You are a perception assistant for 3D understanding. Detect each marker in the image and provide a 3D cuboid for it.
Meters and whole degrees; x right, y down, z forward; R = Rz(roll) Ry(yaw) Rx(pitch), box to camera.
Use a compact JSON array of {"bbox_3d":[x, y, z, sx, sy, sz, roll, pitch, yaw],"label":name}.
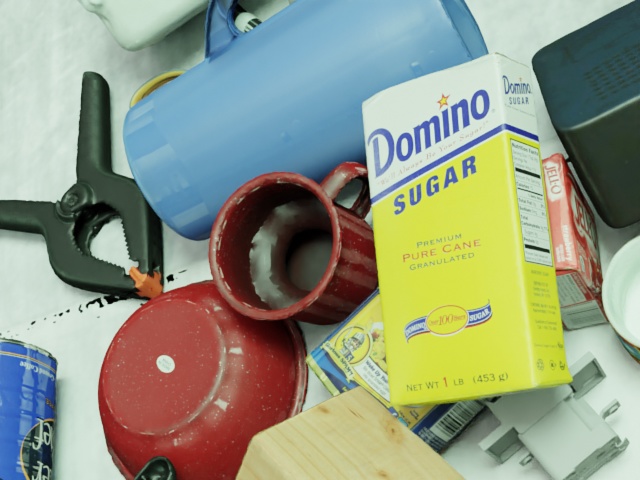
[{"bbox_3d":[-0.041,-0.156,0.825,0.020,0.020,0.121,-48,55,-2],"label":"marker"}]

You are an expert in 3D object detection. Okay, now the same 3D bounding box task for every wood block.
[{"bbox_3d":[0.051,0.182,0.544,0.206,0.090,0.091,39,125,28],"label":"wood block"}]

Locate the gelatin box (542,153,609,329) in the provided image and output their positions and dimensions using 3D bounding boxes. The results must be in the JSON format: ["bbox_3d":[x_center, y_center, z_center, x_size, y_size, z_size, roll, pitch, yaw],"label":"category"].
[{"bbox_3d":[0.142,0.002,0.616,0.030,0.089,0.073,-13,62,21],"label":"gelatin box"}]

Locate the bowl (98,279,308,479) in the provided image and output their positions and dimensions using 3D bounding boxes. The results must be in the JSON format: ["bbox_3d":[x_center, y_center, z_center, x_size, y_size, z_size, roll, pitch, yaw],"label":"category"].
[{"bbox_3d":[-0.091,0.092,0.711,0.162,0.055,0.162,-11,63,21],"label":"bowl"}]

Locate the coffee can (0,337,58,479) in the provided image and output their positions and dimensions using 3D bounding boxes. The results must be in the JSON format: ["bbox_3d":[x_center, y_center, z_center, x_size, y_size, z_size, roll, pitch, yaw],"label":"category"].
[{"bbox_3d":[-0.233,0.149,0.725,0.103,0.102,0.140,-15,61,20],"label":"coffee can"}]

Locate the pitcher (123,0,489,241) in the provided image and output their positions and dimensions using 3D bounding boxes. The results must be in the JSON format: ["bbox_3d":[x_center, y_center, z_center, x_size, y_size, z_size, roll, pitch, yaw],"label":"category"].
[{"bbox_3d":[-0.013,-0.104,0.716,0.243,0.144,0.149,-26,60,17],"label":"pitcher"}]

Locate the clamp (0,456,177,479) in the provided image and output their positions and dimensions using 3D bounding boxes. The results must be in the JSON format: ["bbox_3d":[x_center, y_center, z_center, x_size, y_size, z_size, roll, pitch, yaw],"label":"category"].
[{"bbox_3d":[-0.150,0.206,0.662,0.039,0.120,0.171,46,133,48],"label":"clamp"}]

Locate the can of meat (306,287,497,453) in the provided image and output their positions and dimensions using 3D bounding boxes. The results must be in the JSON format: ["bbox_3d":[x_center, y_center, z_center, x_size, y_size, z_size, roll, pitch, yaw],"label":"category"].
[{"bbox_3d":[0.052,0.079,0.645,0.084,0.057,0.102,-44,56,3],"label":"can of meat"}]

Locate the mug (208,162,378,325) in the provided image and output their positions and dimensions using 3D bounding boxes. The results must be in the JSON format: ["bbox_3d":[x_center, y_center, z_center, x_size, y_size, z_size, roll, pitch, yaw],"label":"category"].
[{"bbox_3d":[-0.004,0.001,0.684,0.093,0.081,0.117,38,97,29],"label":"mug"}]

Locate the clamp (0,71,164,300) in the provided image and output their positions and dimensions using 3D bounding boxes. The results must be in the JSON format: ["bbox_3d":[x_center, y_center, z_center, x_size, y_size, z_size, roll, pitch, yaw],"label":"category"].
[{"bbox_3d":[-0.179,-0.034,0.824,0.210,0.036,0.164,36,85,32],"label":"clamp"}]

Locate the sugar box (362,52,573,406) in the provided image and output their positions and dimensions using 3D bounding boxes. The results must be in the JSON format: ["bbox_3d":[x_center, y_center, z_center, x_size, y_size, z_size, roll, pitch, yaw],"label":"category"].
[{"bbox_3d":[0.076,-0.003,0.576,0.094,0.048,0.176,-15,77,38],"label":"sugar box"}]

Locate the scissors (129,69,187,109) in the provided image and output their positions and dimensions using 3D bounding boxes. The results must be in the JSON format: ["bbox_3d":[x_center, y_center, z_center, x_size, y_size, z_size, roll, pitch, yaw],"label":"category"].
[{"bbox_3d":[-0.066,-0.102,0.802,0.202,0.016,0.096,-5,70,32],"label":"scissors"}]
